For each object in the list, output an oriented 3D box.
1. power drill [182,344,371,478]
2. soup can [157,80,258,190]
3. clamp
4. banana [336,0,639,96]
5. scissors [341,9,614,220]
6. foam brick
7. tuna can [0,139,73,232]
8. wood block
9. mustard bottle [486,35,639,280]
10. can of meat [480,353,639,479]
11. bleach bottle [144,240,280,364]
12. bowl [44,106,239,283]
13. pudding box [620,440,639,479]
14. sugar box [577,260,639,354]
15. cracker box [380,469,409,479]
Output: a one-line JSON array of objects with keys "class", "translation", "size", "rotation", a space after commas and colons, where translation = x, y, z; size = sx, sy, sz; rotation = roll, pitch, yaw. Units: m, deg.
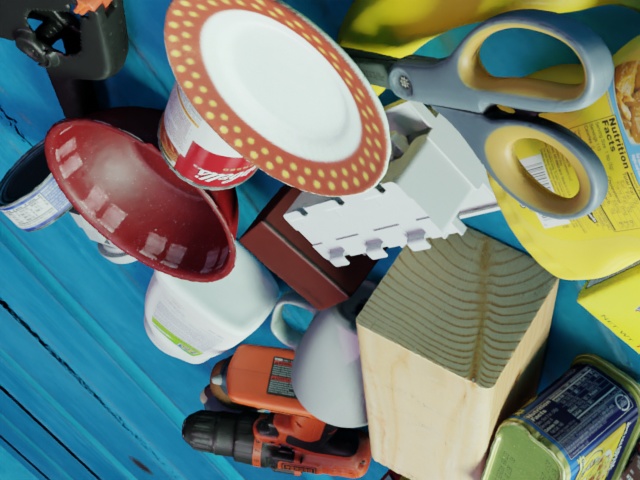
[{"class": "power drill", "translation": [-0.041, 0.158, 0.966], "size": [0.184, 0.057, 0.188], "rotation": [7, 151, 3]}, {"class": "soup can", "translation": [-0.052, -0.078, 0.616], "size": [0.068, 0.068, 0.102], "rotation": [38, 155, -3]}, {"class": "clamp", "translation": [-0.193, -0.143, 0.718], "size": [0.164, 0.036, 0.210], "rotation": [37, 157, -15]}, {"class": "banana", "translation": [0.055, -0.099, 0.477], "size": [0.069, 0.037, 0.198], "rotation": [49, 153, -23]}, {"class": "scissors", "translation": [0.052, -0.054, 0.468], "size": [0.202, 0.016, 0.096], "rotation": [3, 121, 58]}, {"class": "foam brick", "translation": [-0.005, 0.001, 0.711], "size": [0.078, 0.051, 0.053], "rotation": [41, 155, -9]}, {"class": "tuna can", "translation": [-0.223, -0.048, 0.870], "size": [0.086, 0.086, 0.033], "rotation": [4, 142, 50]}, {"class": "wood block", "translation": [0.088, 0.088, 0.693], "size": [0.090, 0.090, 0.206], "rotation": [26, 153, 21]}, {"class": "mustard bottle", "translation": [0.141, -0.036, 0.417], "size": [0.192, 0.058, 0.096], "rotation": [-12, 103, 66]}, {"class": "can of meat", "translation": [0.148, 0.133, 0.662], "size": [0.057, 0.083, 0.102], "rotation": [37, 138, 31]}, {"class": "bleach bottle", "translation": [-0.116, 0.059, 0.945], "size": [0.102, 0.068, 0.251], "rotation": [41, 157, -5]}, {"class": "bowl", "translation": [-0.115, -0.042, 0.764], "size": [0.162, 0.055, 0.162], "rotation": [25, 148, 16]}, {"class": "pudding box", "translation": [0.197, 0.176, 0.763], "size": [0.090, 0.039, 0.114], "rotation": [48, 153, -23]}, {"class": "sugar box", "translation": [0.204, 0.020, 0.479], "size": [0.093, 0.048, 0.176], "rotation": [39, 156, -4]}, {"class": "cracker box", "translation": [0.096, 0.257, 0.826], "size": [0.072, 0.164, 0.214], "rotation": [50, 169, -24]}]
